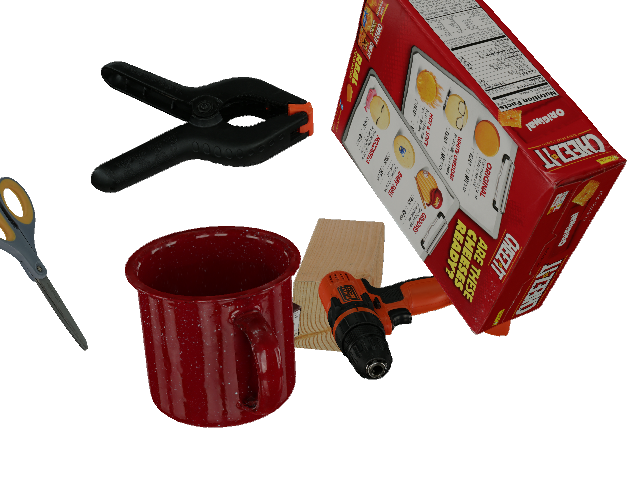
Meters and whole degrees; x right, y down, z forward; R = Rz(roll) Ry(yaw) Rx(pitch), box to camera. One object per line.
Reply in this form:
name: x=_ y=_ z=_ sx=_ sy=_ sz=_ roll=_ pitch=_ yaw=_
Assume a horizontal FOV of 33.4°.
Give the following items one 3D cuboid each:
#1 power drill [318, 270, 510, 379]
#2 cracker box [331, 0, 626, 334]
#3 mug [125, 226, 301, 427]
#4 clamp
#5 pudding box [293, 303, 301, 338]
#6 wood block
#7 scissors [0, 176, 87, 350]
power drill: x=0.101 y=0.078 z=1.131 sx=0.187 sy=0.057 sz=0.184 roll=-7 pitch=28 yaw=-11
cracker box: x=0.099 y=-0.069 z=0.752 sx=0.072 sy=0.214 sz=0.164 roll=-19 pitch=-31 yaw=-25
mug: x=-0.049 y=0.051 z=0.569 sx=0.093 sy=0.081 sz=0.117 roll=-15 pitch=27 yaw=-26
clamp: x=-0.094 y=-0.098 z=0.816 sx=0.171 sy=0.120 sz=0.039 roll=-8 pitch=-28 yaw=-8
pudding box: x=-0.086 y=0.078 z=0.992 sx=0.090 sy=0.039 sz=0.113 roll=21 pitch=32 yaw=33
wood block: x=0.026 y=0.051 z=1.328 sx=0.091 sy=0.090 sz=0.206 roll=4 pitch=22 yaw=6
scissors: x=-0.292 y=0.015 z=1.106 sx=0.016 sy=0.201 sz=0.096 roll=-26 pitch=25 yaw=26
